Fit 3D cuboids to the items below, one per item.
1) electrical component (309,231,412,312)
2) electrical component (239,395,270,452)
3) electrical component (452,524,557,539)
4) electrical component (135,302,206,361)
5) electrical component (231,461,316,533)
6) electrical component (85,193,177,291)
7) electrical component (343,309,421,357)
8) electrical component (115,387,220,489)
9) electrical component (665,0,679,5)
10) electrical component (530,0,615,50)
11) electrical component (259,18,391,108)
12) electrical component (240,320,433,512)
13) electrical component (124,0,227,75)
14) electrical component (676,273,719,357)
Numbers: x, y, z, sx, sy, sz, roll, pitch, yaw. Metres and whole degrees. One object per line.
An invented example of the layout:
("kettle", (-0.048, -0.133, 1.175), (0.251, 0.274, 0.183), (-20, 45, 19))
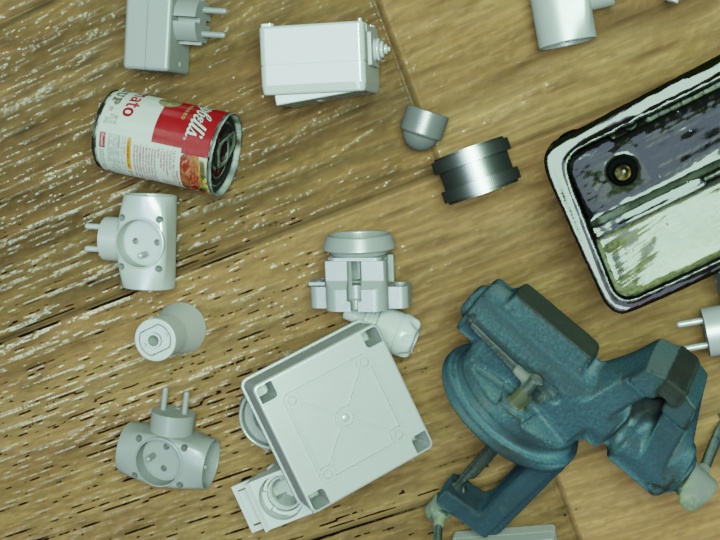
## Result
("electrical component", (0.000, 0.000, 0.847), (0.078, 0.058, 0.057), (0, 99, 12))
("electrical component", (-0.065, 0.113, 0.873), (0.058, 0.057, 0.078), (36, 102, 6))
("electrical component", (0.113, 0.236, 0.841), (0.083, 0.076, 0.047), (-8, 95, 12))
("electrical component", (-0.157, 0.052, 0.881), (0.044, 0.065, 0.044), (1, 96, 11))
("electrical component", (-0.057, 0.176, 0.875), (0.081, 0.064, 0.042), (-23, 93, 14))
("electrical component", (-0.191, -0.025, 0.889), (0.079, 0.044, 0.077), (4, 97, 11))
("electrical component", (0.016, 0.045, 0.860), (0.061, 0.035, 0.035), (22, 100, 11))
("electrical component", (-0.159, 0.138, 0.902), (0.077, 0.044, 0.079), (10, 98, 11))
("electrical component", (0.241, -0.232, 0.778), (0.040, 0.040, 0.078), (24, 101, 8))
("electrical component", (0.165, -0.209, 0.794), (0.079, 0.044, 0.077), (-10, 95, 13))
("electrical component", (-0.024, -0.158, 0.831), (0.096, 0.062, 0.061), (-1, 96, 12))
("electrical component", (-0.018, 0.109, 0.817), (0.109, 0.056, 0.108), (-27, 96, -15))
("electrical component", (-0.143, -0.199, 0.858), (0.076, 0.047, 0.083), (6, 98, 11))
("electrical component", (0.274, 0.043, 0.797), (0.074, 0.052, 0.138), (-12, 93, 13))
